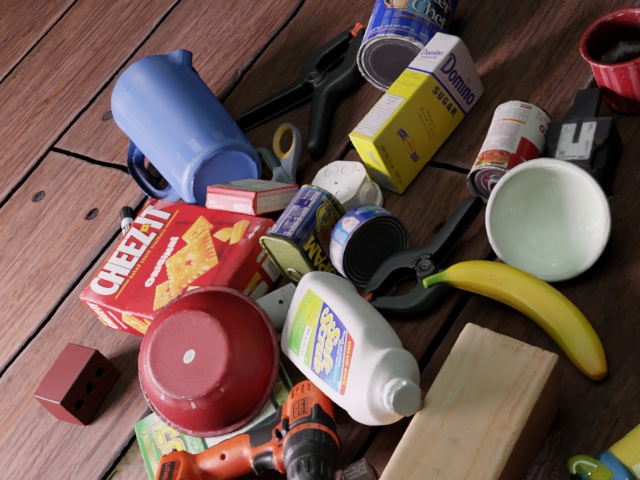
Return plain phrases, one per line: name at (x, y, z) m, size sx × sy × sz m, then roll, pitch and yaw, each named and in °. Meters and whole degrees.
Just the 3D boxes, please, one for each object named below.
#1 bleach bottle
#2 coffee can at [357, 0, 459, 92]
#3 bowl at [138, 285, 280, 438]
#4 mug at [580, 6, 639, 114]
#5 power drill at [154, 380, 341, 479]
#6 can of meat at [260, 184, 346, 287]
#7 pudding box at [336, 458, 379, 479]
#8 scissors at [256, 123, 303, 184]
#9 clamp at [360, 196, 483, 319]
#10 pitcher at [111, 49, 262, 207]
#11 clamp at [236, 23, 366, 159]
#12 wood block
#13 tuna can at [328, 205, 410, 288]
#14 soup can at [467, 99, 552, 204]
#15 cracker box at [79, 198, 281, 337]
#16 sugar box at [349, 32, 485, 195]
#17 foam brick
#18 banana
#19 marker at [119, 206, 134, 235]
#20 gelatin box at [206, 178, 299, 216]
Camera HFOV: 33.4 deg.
bleach bottle at (0.035, 0.104, 1.001) m, size 0.102 × 0.068 × 0.251 m, roll -70°, pitch 21°, yaw 3°
coffee can at (0.113, -0.269, 1.349) m, size 0.103 × 0.102 × 0.140 m, roll -4°, pitch 50°, yaw 29°
bowl at (-0.125, 0.121, 1.101) m, size 0.162 × 0.055 × 0.162 m, roll -4°, pitch 76°, yaw 17°
mug at (0.347, -0.197, 1.152) m, size 0.117 × 0.081 × 0.093 m, roll -35°, pitch 41°, yaw -1°
power drill at (-0.067, 0.220, 1.010) m, size 0.188 × 0.057 × 0.184 m, roll -25°, pitch 17°, yaw 9°
can of meat at (-0.008, 0.002, 1.178) m, size 0.058 × 0.102 × 0.083 m, roll 12°, pitch 57°, yaw 40°
pudding box at (0.011, 0.264, 0.968) m, size 0.113 × 0.039 × 0.090 m, roll -29°, pitch 43°, yaw 6°
scissors at (-0.027, -0.077, 1.306) m, size 0.202 × 0.016 × 0.096 m, roll 41°, pitch 104°, yaw 48°
clamp at (0.118, 0.024, 1.121) m, size 0.171 × 0.039 × 0.120 m, roll -19°, pitch 48°, yaw 13°
pitcher at (-0.176, -0.126, 1.394) m, size 0.145 × 0.149 × 0.243 m, roll -26°, pitch 43°, yaw -13°
clamp at (-0.011, -0.204, 1.417) m, size 0.165 × 0.036 × 0.210 m, roll 17°, pitch 66°, yaw 41°
wood block at (0.123, 0.186, 0.907) m, size 0.090 × 0.091 × 0.205 m, roll 19°, pitch 57°, yaw 25°
tuna can at (0.052, 0.006, 1.147) m, size 0.086 × 0.086 × 0.034 m, roll -41°, pitch 40°, yaw -8°
soup can at (0.207, -0.094, 1.155) m, size 0.069 × 0.068 × 0.102 m, roll 3°, pitch 53°, yaw 34°
cracker box at (-0.159, 0.040, 1.258) m, size 0.214 × 0.072 × 0.164 m, roll 11°, pitch 58°, yaw 39°
sugar box at (0.117, -0.148, 1.243) m, size 0.048 × 0.093 × 0.176 m, roll 26°, pitch 69°, yaw 44°
foam brick at (-0.281, 0.167, 1.232) m, size 0.051 × 0.053 × 0.078 m, roll 9°, pitch 57°, yaw 37°
banana at (0.197, 0.066, 1.020) m, size 0.198 × 0.037 × 0.069 m, roll 28°, pitch 68°, yaw 30°
marker at (-0.248, -0.004, 1.394) m, size 0.020 × 0.020 × 0.121 m, roll -28°, pitch 42°, yaw 7°
gelatin box at (-0.079, -0.051, 1.257) m, size 0.073 × 0.030 × 0.089 m, roll 9°, pitch 14°, yaw 33°
